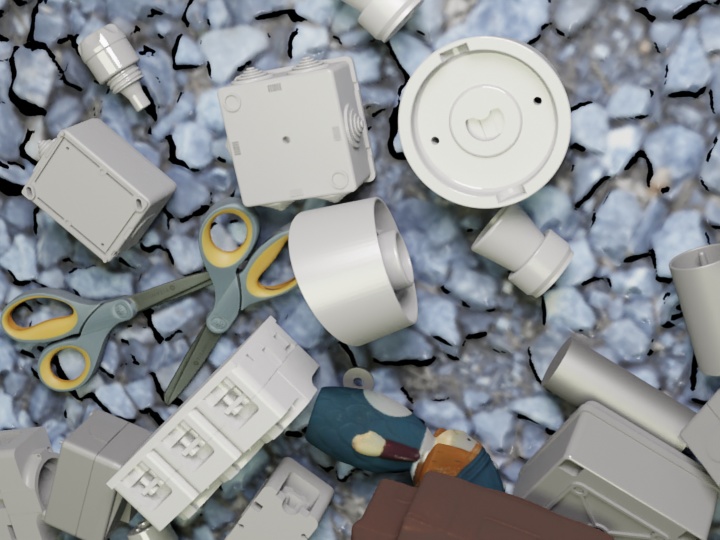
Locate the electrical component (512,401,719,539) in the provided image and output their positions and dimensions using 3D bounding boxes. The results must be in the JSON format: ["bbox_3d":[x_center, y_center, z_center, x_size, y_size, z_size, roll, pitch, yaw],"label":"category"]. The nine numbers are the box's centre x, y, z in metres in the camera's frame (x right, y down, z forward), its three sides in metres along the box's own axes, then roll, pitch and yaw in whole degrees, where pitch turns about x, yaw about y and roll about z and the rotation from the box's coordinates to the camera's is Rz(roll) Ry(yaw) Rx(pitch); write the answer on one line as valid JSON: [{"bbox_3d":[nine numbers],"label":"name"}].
[{"bbox_3d":[0.171,0.158,0.739,0.109,0.056,0.108,31,140,3],"label":"electrical component"}]

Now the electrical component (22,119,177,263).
[{"bbox_3d":[-0.191,-0.064,0.778,0.096,0.061,0.061,40,113,-1],"label":"electrical component"}]

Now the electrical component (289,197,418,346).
[{"bbox_3d":[0.000,0.000,0.730,0.064,0.099,0.099,-17,103,13],"label":"electrical component"}]

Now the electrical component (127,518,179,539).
[{"bbox_3d":[-0.162,0.234,0.883,0.044,0.044,0.065,-25,95,21],"label":"electrical component"}]

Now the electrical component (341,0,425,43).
[{"bbox_3d":[0.009,-0.181,0.695,0.055,0.045,0.045,43,113,-3],"label":"electrical component"}]

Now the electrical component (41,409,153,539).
[{"bbox_3d":[-0.208,0.172,0.862,0.061,0.061,0.096,21,112,7],"label":"electrical component"}]

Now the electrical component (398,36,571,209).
[{"bbox_3d":[0.083,-0.099,0.694,0.108,0.060,0.108,5,109,13],"label":"electrical component"}]

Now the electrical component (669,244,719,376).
[{"bbox_3d":[0.251,0.021,0.700,0.079,0.044,0.077,-16,104,19],"label":"electrical component"}]

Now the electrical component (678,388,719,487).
[{"bbox_3d":[0.271,0.116,0.703,0.096,0.061,0.061,17,118,-34],"label":"electrical component"}]

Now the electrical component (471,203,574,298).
[{"bbox_3d":[0.110,-0.014,0.725,0.055,0.045,0.045,39,113,-1],"label":"electrical component"}]

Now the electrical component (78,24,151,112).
[{"bbox_3d":[-0.170,-0.141,0.761,0.035,0.035,0.061,-29,102,21],"label":"electrical component"}]

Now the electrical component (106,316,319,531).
[{"bbox_3d":[-0.105,0.117,0.801,0.062,0.089,0.150,45,113,-3],"label":"electrical component"}]

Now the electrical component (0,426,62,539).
[{"bbox_3d":[-0.277,0.180,0.889,0.056,0.050,0.089,-8,106,17],"label":"electrical component"}]

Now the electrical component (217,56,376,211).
[{"bbox_3d":[-0.044,-0.093,0.736,0.100,0.048,0.099,-7,106,17],"label":"electrical component"}]

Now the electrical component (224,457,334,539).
[{"bbox_3d":[-0.066,0.197,0.836,0.050,0.055,0.089,36,113,1],"label":"electrical component"}]
